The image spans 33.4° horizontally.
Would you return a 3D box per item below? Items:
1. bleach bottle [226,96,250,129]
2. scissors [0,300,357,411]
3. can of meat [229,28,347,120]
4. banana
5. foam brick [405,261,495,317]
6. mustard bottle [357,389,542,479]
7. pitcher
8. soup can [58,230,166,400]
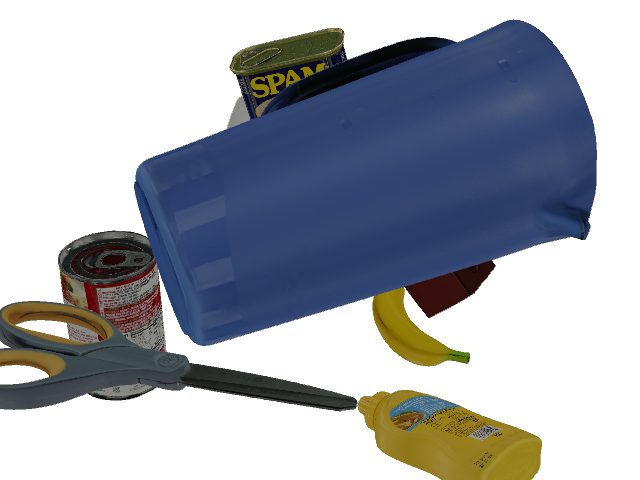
[{"bbox_3d":[-0.050,-0.055,1.135,0.102,0.251,0.068,-6,16,-24],"label":"bleach bottle"},{"bbox_3d":[-0.092,0.071,0.524,0.202,0.016,0.096,16,29,27],"label":"scissors"},{"bbox_3d":[-0.019,-0.131,0.945,0.102,0.084,0.057,-11,30,11],"label":"can of meat"},{"bbox_3d":[0.096,0.095,1.216,0.069,0.037,0.198,6,23,-24],"label":"banana"},{"bbox_3d":[0.094,0.013,0.869,0.051,0.078,0.052,-33,5,39],"label":"foam brick"},{"bbox_3d":[0.110,0.188,1.034,0.096,0.058,0.192,-17,25,-41],"label":"mustard bottle"},{"bbox_3d":[0.020,-0.036,0.614,0.242,0.145,0.149,-19,4,-12],"label":"pitcher"},{"bbox_3d":[-0.145,0.054,0.756,0.068,0.102,0.068,-1,29,0],"label":"soup can"}]
